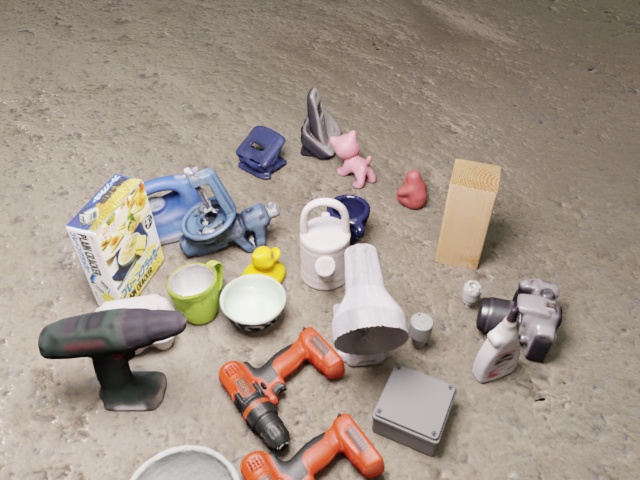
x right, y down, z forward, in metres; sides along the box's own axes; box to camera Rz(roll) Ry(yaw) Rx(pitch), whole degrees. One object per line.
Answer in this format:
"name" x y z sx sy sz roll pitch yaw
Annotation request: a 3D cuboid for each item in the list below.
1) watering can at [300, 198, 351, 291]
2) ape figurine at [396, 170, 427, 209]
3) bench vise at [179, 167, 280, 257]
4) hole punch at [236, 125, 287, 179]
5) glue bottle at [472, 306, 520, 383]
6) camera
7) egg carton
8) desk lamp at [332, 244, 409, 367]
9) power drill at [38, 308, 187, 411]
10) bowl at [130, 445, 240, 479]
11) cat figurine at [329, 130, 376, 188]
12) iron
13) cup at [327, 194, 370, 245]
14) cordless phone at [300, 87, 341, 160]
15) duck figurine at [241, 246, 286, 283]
"watering can" 0.012 0.004 1.108 0.101 0.194 0.172 -15 45 -15
"ape figurine" 0.214 -0.122 1.317 0.078 0.092 0.076 -12 45 -13
"bench vise" -0.195 -0.071 1.169 0.208 0.220 0.121 -23 48 -22
"hole punch" -0.145 -0.219 1.421 0.108 0.091 0.101 28 50 26
"glue bottle" 0.302 0.169 0.948 0.078 0.173 0.037 -18 46 -18
"camera" 0.361 0.129 1.043 0.136 0.101 0.143 11 44 12
"egg carton" -0.336 0.156 1.038 0.150 0.069 0.107 -9 44 -10
"desk lamp" 0.073 0.125 0.966 0.118 0.214 0.203 -3 43 -3
"power drill" -0.310 0.184 0.907 0.229 0.208 0.075 -1 43 -1
"bowl" -0.189 0.379 0.797 0.167 0.075 0.167 0 43 0
"cat figurine" 0.080 -0.206 1.387 0.067 0.118 0.127 -30 51 -27
"iron" -0.362 -0.071 1.227 0.259 0.141 0.118 -19 46 -19
"cup" 0.065 -0.027 1.214 0.092 0.095 0.117 -15 45 -16
"cordless phone" 0.002 -0.314 1.452 0.094 0.185 0.147 7 44 7
"duck figurine" -0.117 0.053 1.135 0.105 0.086 0.077 -31 51 -29
